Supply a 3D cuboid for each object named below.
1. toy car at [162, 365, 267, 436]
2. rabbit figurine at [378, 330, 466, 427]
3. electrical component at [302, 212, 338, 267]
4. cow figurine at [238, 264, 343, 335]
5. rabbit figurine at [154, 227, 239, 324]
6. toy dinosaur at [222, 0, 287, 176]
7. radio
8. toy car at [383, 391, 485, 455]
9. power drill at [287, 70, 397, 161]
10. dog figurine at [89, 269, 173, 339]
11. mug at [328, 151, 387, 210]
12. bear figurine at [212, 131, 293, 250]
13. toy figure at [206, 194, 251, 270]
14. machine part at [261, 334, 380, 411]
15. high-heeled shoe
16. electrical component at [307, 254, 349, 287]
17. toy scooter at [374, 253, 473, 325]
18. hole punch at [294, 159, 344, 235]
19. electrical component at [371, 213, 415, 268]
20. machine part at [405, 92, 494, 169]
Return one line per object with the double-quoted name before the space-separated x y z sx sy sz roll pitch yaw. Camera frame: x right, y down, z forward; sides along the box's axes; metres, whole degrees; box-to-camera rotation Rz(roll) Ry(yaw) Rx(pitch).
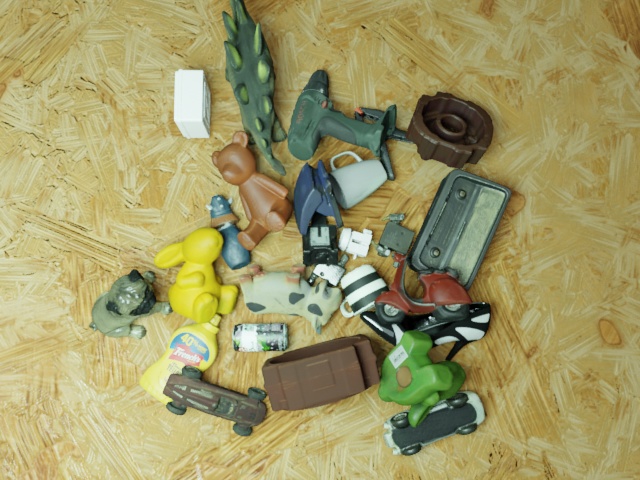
"toy car" -0.195 0.305 1.016 0.202 0.053 0.089 26 89 -20
"rabbit figurine" 0.198 0.264 0.979 0.159 0.170 0.121 -58 41 16
"electrical component" -0.002 -0.003 1.084 0.075 0.047 0.119 -4 42 -4
"cow figurine" -0.053 0.114 1.046 0.195 0.085 0.127 0 114 10
"rabbit figurine" -0.232 0.053 1.039 0.163 0.122 0.173 23 112 31
"toy dinosaur" -0.139 -0.350 1.061 0.105 0.198 0.471 -17 84 -6
"radio" 0.275 -0.020 1.081 0.131 0.073 0.229 25 83 3
"toy car" 0.219 0.353 1.039 0.202 0.056 0.073 -19 89 -2
"power drill" 0.045 -0.248 1.070 0.207 0.086 0.232 18 60 10
"dog figurine" -0.377 0.124 0.996 0.172 0.190 0.121 -42 84 -4
"mug" 0.075 -0.130 1.096 0.107 0.080 0.109 -24 79 -12
"bear figurine" -0.141 -0.101 1.046 0.120 0.132 0.195 -28 107 30
"toy figure" -0.188 -0.017 1.083 0.058 0.064 0.154 -31 76 33
"machine part" 0.002 0.239 0.978 0.201 0.201 0.087 -15 87 -3
"high-heeled shoe" 0.211 0.147 1.037 0.248 0.086 0.145 25 104 -18
"electrical component" 0.017 0.062 1.091 0.063 0.021 0.094 32 90 4
"toy scooter" 0.190 0.086 1.004 0.184 0.075 0.135 -2 70 -3
"hole punch" -0.013 -0.083 1.053 0.092 0.142 0.115 -13 126 2
"electrical component" 0.150 -0.004 1.092 0.078 0.045 0.102 29 83 5
"machine part" 0.262 -0.222 1.087 0.179 0.056 0.179 5 55 -8
